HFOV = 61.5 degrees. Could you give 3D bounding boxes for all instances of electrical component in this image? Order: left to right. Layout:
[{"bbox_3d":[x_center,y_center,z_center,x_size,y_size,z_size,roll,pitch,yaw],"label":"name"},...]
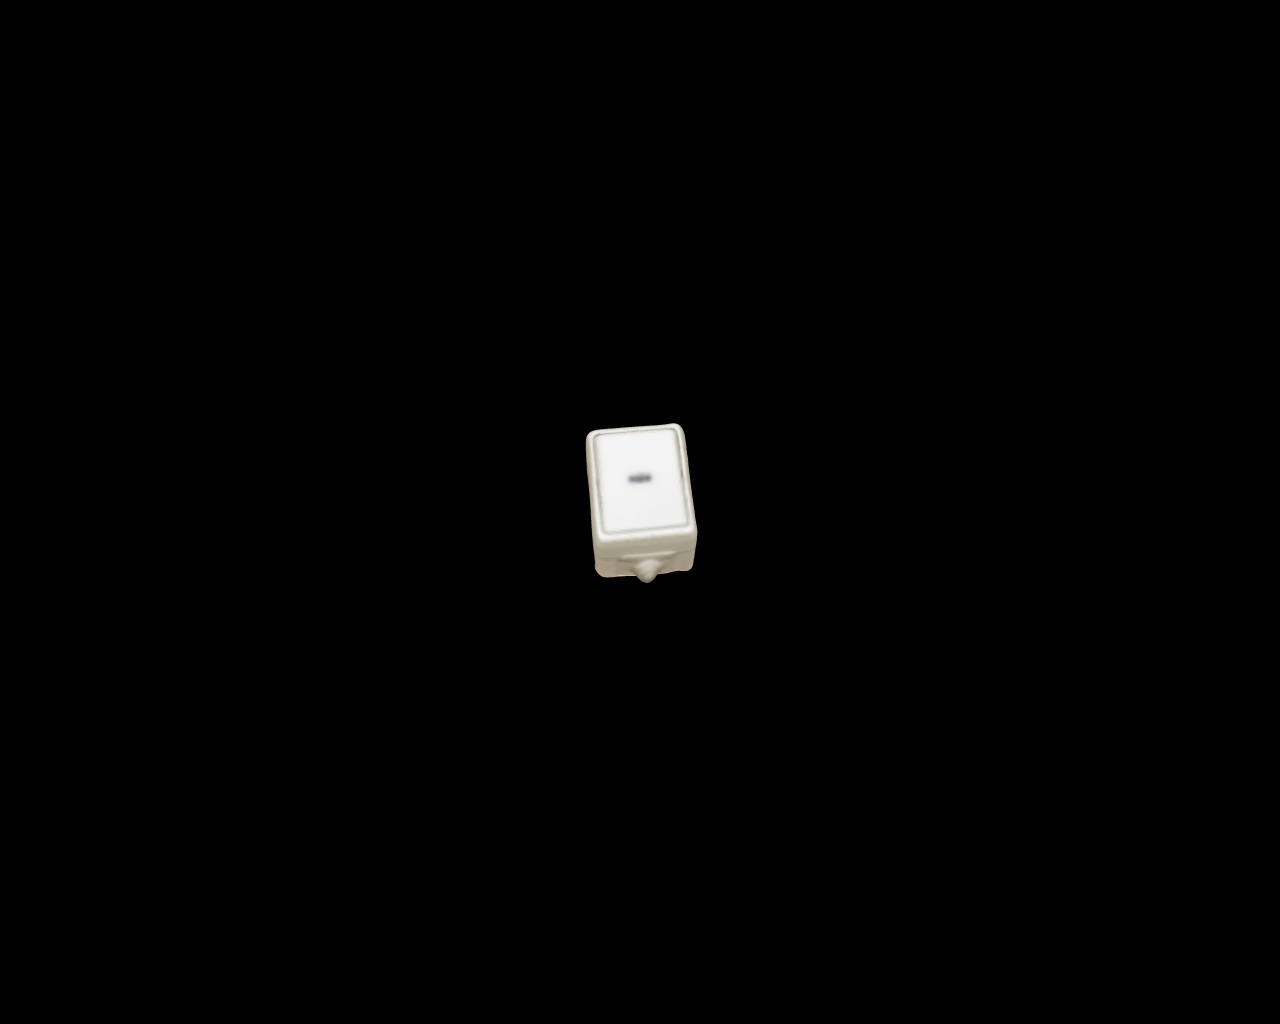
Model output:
[{"bbox_3d":[0.001,-0.003,0.650,0.062,0.096,0.061,-4,-28,-2],"label":"electrical component"}]
